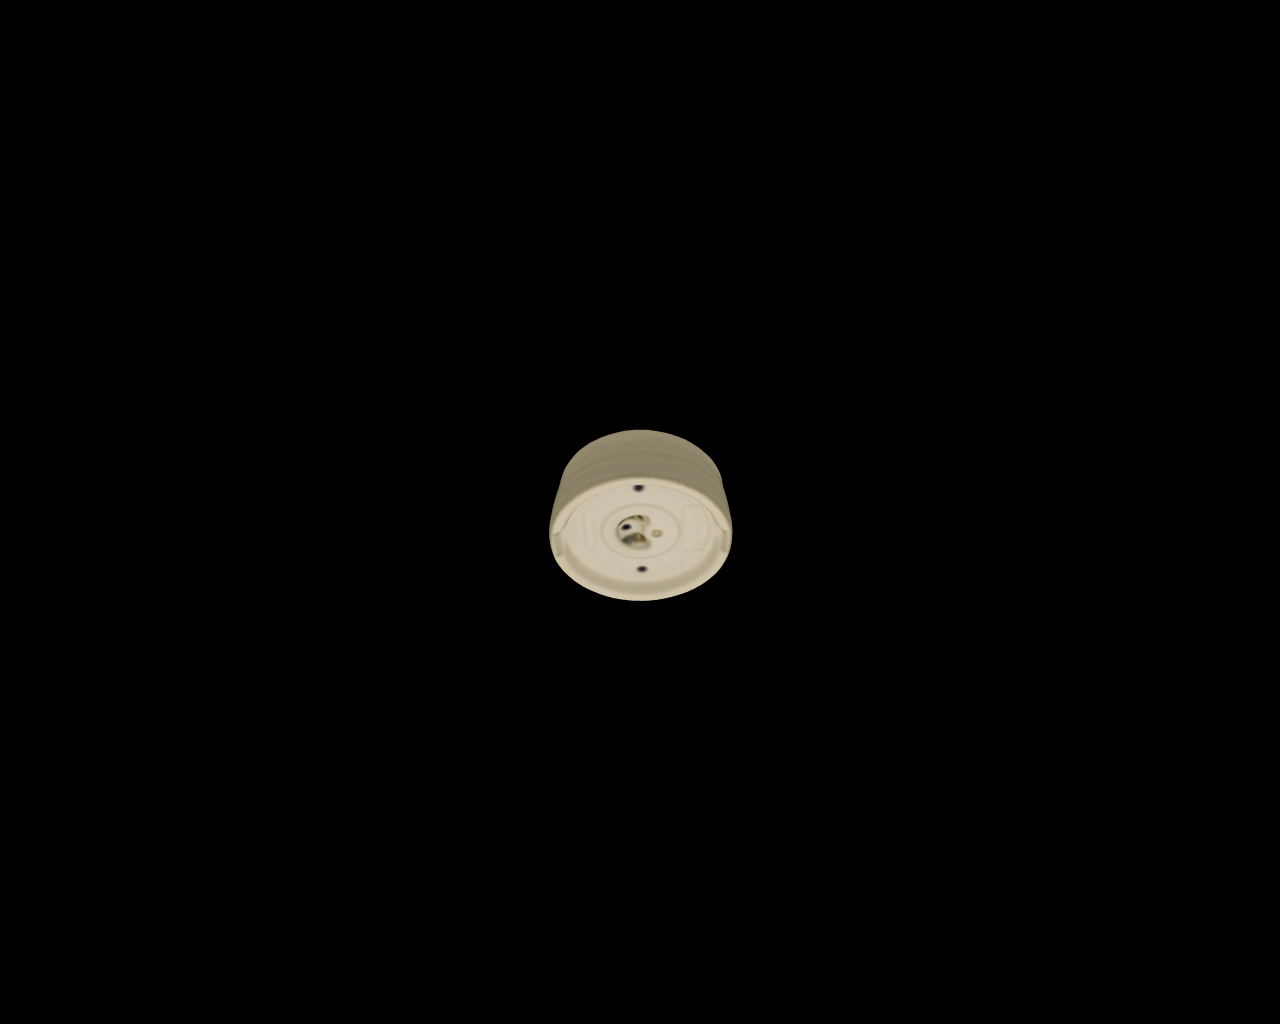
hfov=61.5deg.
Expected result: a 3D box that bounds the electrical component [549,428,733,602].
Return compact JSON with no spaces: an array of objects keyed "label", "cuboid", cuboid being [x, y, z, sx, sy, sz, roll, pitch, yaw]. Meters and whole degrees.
[{"label":"electrical component","cuboid":[0.001,-0.003,0.650,0.108,0.060,0.108,0,-44,0]}]
